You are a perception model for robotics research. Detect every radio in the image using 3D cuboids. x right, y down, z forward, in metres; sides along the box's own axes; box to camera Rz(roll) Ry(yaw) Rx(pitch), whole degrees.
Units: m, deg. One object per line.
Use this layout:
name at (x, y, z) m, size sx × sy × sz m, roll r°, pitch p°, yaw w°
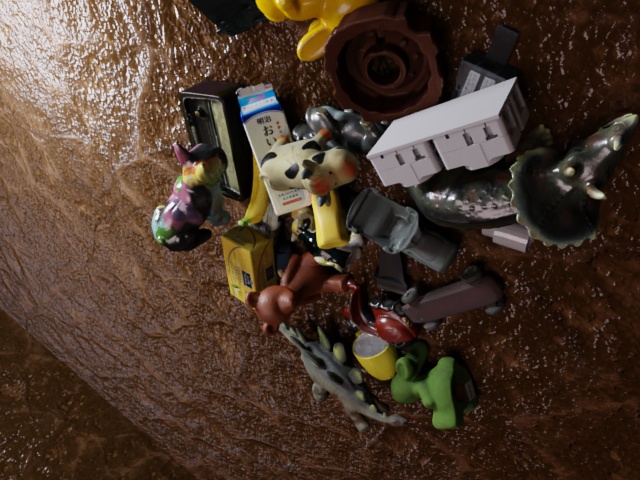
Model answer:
radio at (-0.198, -0.201, 1.088) m, size 0.131 × 0.073 × 0.229 m, roll 19°, pitch 132°, yaw 30°

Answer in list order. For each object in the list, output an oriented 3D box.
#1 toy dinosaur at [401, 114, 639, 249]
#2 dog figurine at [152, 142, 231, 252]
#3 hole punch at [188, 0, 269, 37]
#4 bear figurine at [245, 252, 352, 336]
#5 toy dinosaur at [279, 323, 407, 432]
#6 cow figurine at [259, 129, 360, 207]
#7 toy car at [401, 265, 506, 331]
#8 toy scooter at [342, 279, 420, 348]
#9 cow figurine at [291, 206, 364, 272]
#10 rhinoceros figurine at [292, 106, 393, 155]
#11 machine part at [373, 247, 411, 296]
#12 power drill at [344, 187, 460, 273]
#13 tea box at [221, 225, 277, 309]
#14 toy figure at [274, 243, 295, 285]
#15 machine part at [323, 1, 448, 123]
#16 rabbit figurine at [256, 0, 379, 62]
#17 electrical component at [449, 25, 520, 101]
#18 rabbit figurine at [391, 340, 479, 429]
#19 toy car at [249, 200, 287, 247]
toy dinosaur at (0.219, -0.069, 0.738) m, size 0.405 × 0.192 × 0.131 m, roll -5°, pitch 116°, yaw 42°
dog figurine at (-0.256, -0.089, 1.048) m, size 0.108 × 0.191 × 0.219 m, roll 42°, pitch 157°, yaw 17°
hole punch at (-0.140, -0.409, 0.879) m, size 0.142 × 0.092 × 0.115 m, roll -6°, pitch 147°, yaw 41°
bear figurine at (-0.046, 0.102, 1.101) m, size 0.132 × 0.196 × 0.120 m, roll -13°, pitch 109°, yaw 45°
toy dinosaur at (0.017, 0.291, 1.245) m, size 0.472 × 0.105 × 0.198 m, roll 24°, pitch 144°, yaw 45°
cow figurine at (-0.021, -0.114, 0.859) m, size 0.195 × 0.127 × 0.085 m, roll 3°, pitch 136°, yaw 43°
toy car at (0.236, 0.105, 0.966) m, size 0.089 × 0.053 × 0.202 m, roll 47°, pitch 137°, yaw -15°
toy scooter at (0.113, 0.142, 1.086) m, size 0.184 × 0.075 × 0.135 m, roll 11°, pitch 132°, yaw 40°
cow figurine at (-0.003, -0.003, 1.057) m, size 0.167 × 0.098 × 0.068 m, roll 33°, pitch 144°, yaw 16°
rhinoceros figurine at (0.038, -0.182, 0.905) m, size 0.191 × 0.073 × 0.111 m, roll 14°, pitch 140°, yaw 31°
machine part at (0.136, 0.048, 1.021) m, size 0.084 × 0.039 × 0.138 m, roll 24°, pitch 136°, yaw 33°
power drill at (0.109, -0.024, 0.879) m, size 0.232 × 0.086 × 0.207 m, roll 32°, pitch 180°, yaw 20°
tea box at (-0.151, 0.060, 1.170) m, size 0.098 × 0.068 × 0.169 m, roll 26°, pitch 134°, yaw 35°
toy figure at (-0.077, 0.079, 1.210) m, size 0.058 × 0.064 × 0.154 m, roll 25°, pitch 137°, yaw 32°
machine part at (0.093, -0.249, 0.764) m, size 0.179 × 0.056 × 0.179 m, roll 11°, pitch 141°, yaw 9°
rabbit figurine at (-0.004, -0.344, 0.780) m, size 0.173 × 0.122 × 0.162 m, roll 18°, pitch 136°, yaw 5°
electrical component at (0.226, -0.221, 0.722) m, size 0.075 × 0.048 × 0.119 m, roll 34°, pitch 140°, yaw 14°
rabbit figurine at (0.208, 0.295, 1.089) m, size 0.170 × 0.121 × 0.159 m, roll -12°, pitch 105°, yaw 43°
toy car at (-0.120, -0.033, 1.165) m, size 0.074 × 0.056 × 0.201 m, roll 34°, pitch 137°, yaw 15°
